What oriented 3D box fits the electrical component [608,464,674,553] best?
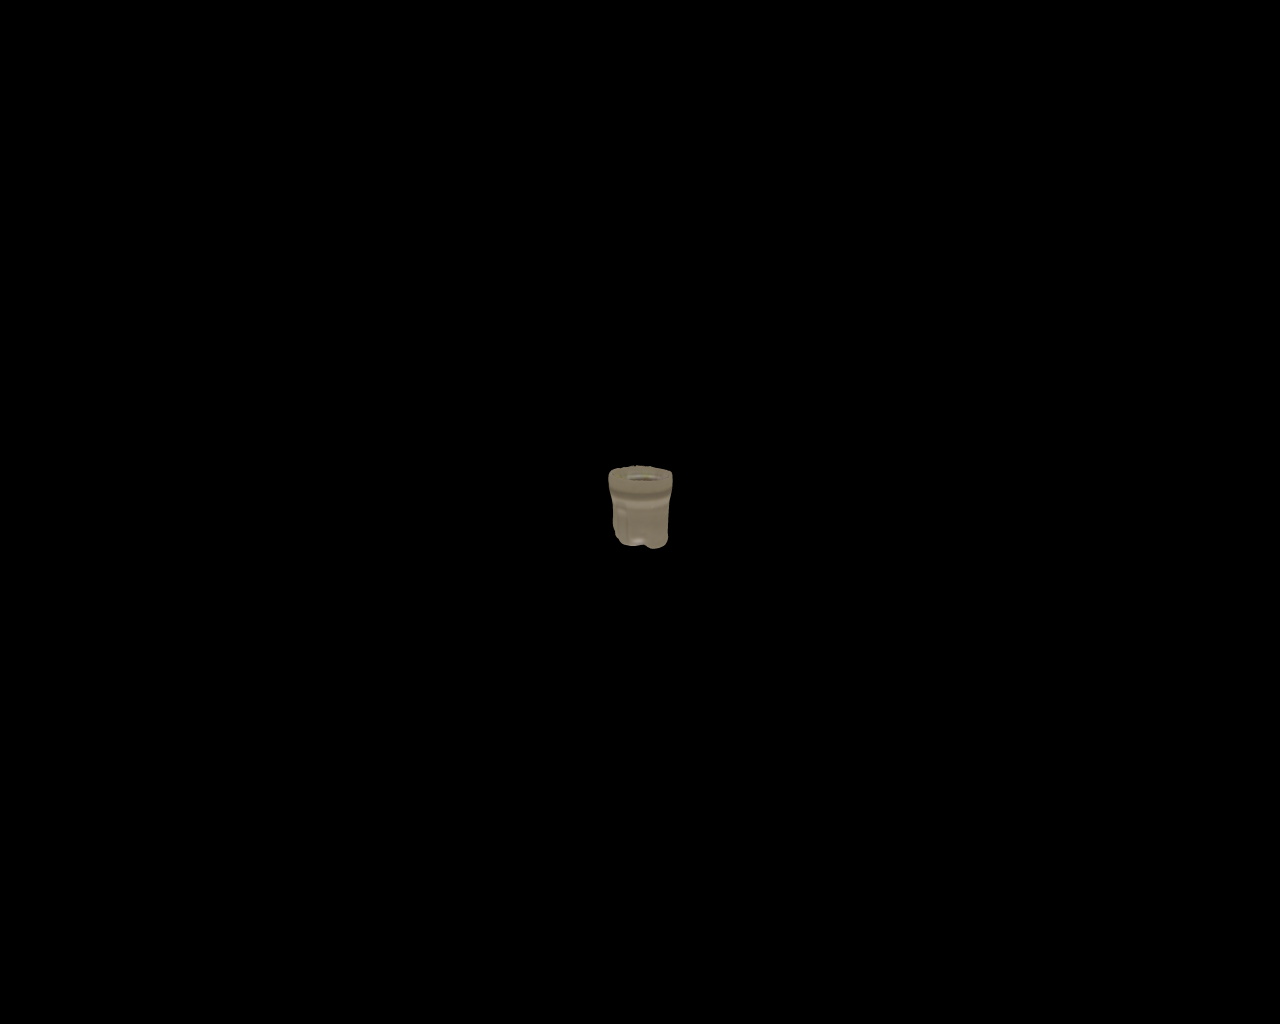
[{"bbox_3d":[0.001,-0.003,0.650,0.040,0.046,0.040,0,17,0],"label":"electrical component"}]
